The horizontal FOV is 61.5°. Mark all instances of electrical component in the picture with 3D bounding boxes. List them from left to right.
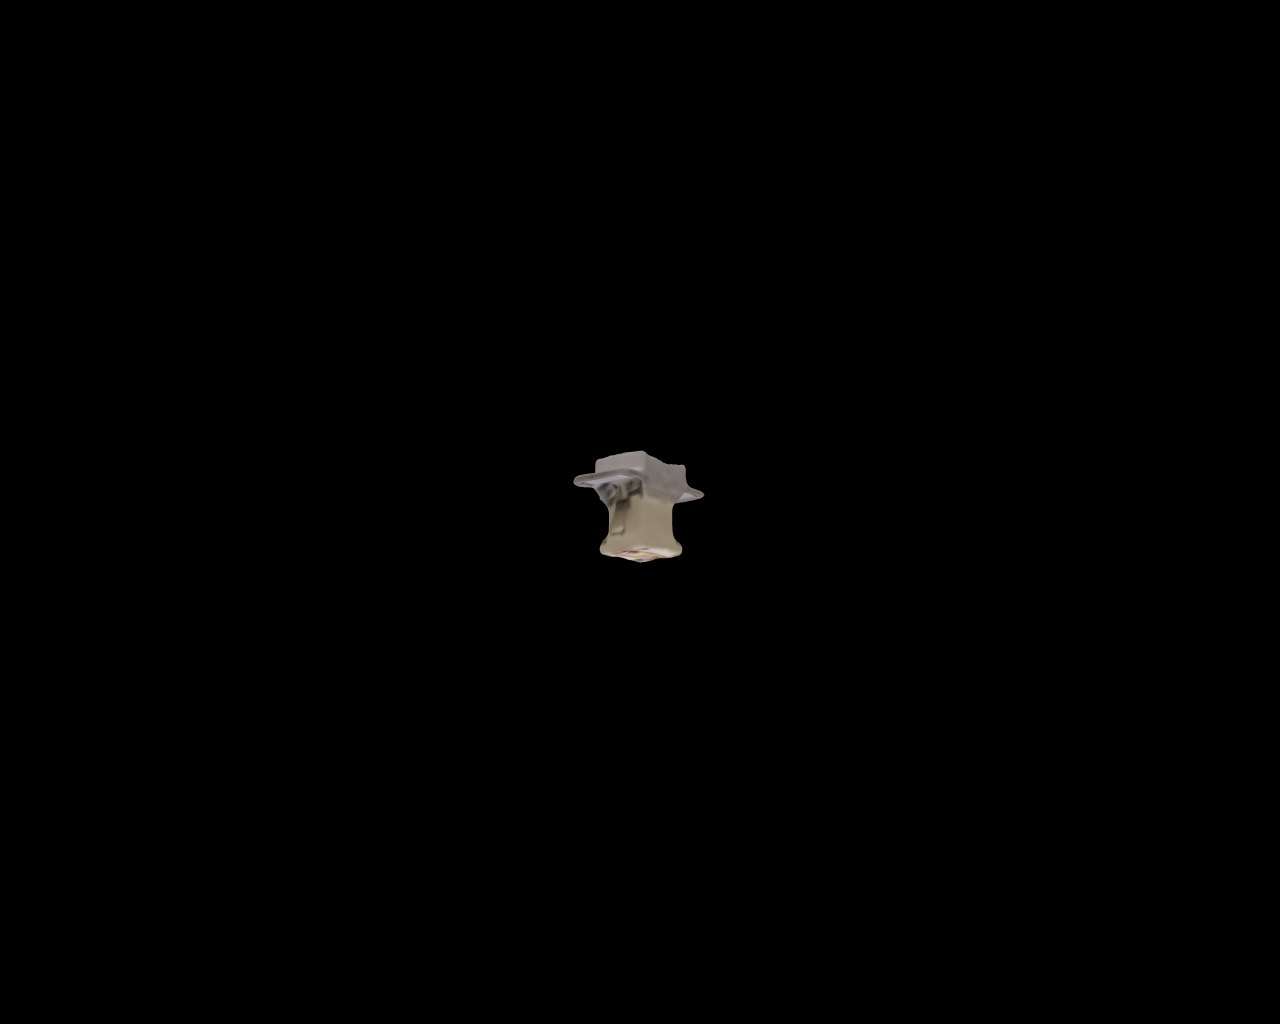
[{"bbox_3d":[0.001,-0.003,0.650,0.042,0.064,0.081,-11,-17,38],"label":"electrical component"}]
